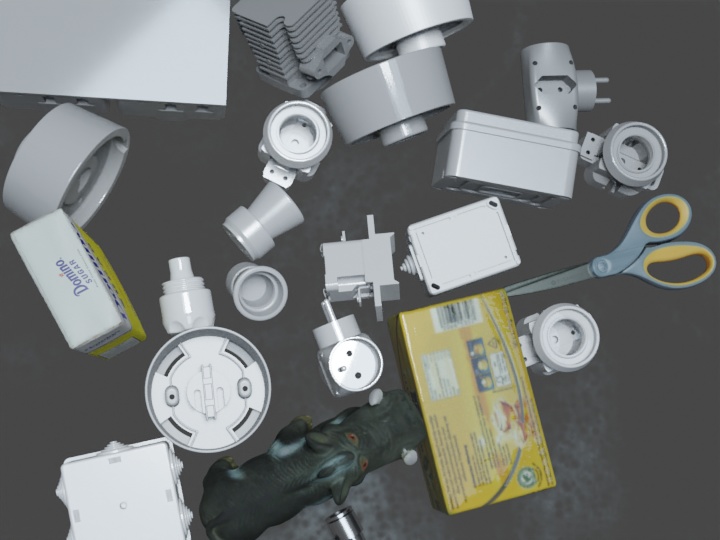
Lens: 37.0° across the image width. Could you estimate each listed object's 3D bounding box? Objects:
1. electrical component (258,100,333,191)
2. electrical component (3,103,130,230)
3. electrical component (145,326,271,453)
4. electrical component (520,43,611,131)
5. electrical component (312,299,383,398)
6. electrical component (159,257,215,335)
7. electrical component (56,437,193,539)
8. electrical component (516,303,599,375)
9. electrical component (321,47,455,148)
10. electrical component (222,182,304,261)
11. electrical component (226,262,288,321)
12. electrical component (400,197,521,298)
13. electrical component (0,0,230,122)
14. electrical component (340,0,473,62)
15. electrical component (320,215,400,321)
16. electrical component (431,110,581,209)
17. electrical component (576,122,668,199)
[{"bbox_3d":[-0.054,-0.110,0.908,0.058,0.057,0.078,27,80,-4],"label":"electrical component"},{"bbox_3d":[-0.239,-0.081,0.855,0.060,0.108,0.108,31,80,3],"label":"electrical component"},{"bbox_3d":[-0.122,0.097,0.868,0.099,0.064,0.099,1,82,-8],"label":"electrical component"},{"bbox_3d":[0.184,-0.159,0.956,0.079,0.043,0.077,-3,83,-9],"label":"electrical component"},{"bbox_3d":[-0.015,0.062,0.881,0.043,0.077,0.079,-21,86,-10],"label":"electrical component"},{"bbox_3d":[-0.144,0.021,0.885,0.043,0.043,0.062,-10,83,-9],"label":"electrical component"},{"bbox_3d":[-0.186,0.185,0.855,0.100,0.048,0.099,-11,84,-9],"label":"electrical component"},{"bbox_3d":[0.170,0.059,0.919,0.078,0.057,0.058,-20,86,-10],"label":"electrical component"},{"bbox_3d":[0.028,-0.137,0.901,0.108,0.108,0.060,-21,92,-10],"label":"electrical component"},{"bbox_3d":[-0.081,-0.040,0.901,0.055,0.045,0.045,-41,90,-10],"label":"electrical component"},{"bbox_3d":[-0.088,0.014,0.882,0.044,0.065,0.044,-3,99,-17],"label":"electrical component"},{"bbox_3d":[0.079,-0.016,0.917,0.096,0.061,0.061,-19,86,-2],"label":"electrical component"},{"bbox_3d":[-0.204,-0.185,0.894,0.186,0.060,0.105,2,82,-8],"label":"electrical component"},{"bbox_3d":[0.044,-0.211,0.912,0.108,0.108,0.060,-20,92,-10],"label":"electrical component"},{"bbox_3d":[0.000,0.000,0.903,0.064,0.042,0.081,-6,69,2],"label":"electrical component"},{"bbox_3d":[0.124,-0.094,0.921,0.113,0.078,0.057,10,84,-7],"label":"electrical component"},{"bbox_3d":[0.235,-0.098,0.948,0.078,0.057,0.058,23,80,-5],"label":"electrical component"}]
